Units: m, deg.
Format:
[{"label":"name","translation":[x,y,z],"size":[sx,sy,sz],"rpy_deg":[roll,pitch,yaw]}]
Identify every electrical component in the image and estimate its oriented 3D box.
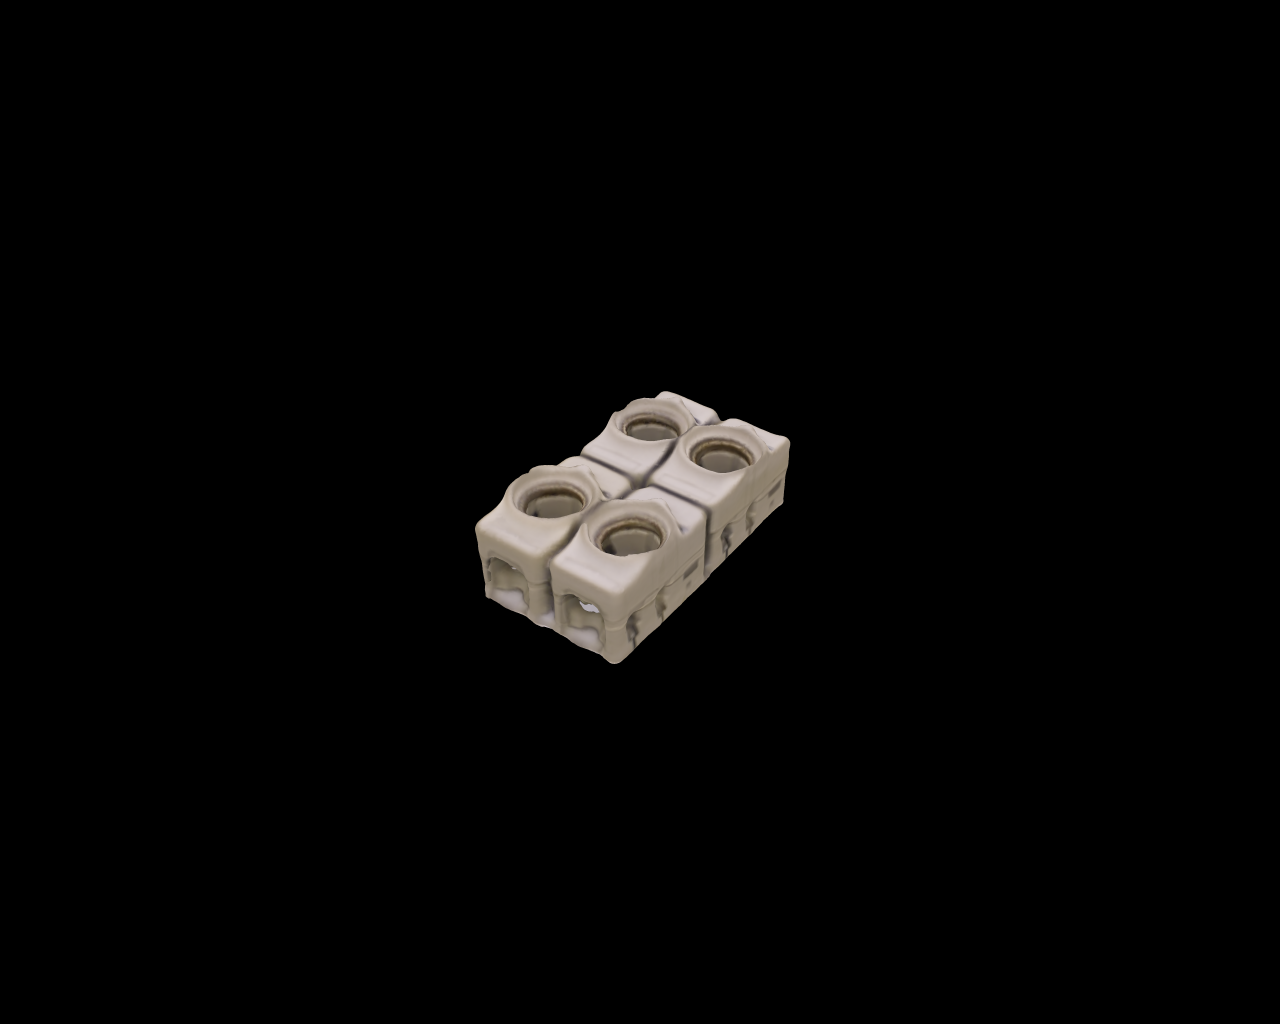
[{"label":"electrical component","translation":[0.001,-0.003,0.650],"size":[0.105,0.060,0.186],"rpy_deg":[25,45,28]}]
